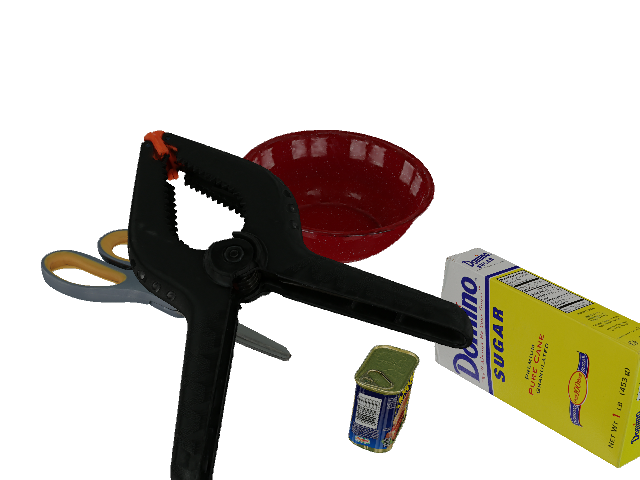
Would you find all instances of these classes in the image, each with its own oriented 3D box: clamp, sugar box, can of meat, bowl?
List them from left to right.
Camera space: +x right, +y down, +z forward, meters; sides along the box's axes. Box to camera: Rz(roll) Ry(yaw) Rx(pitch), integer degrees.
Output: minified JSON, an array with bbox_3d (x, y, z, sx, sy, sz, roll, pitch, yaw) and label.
[{"bbox_3d":[-0.031,0.016,0.559,0.164,0.210,0.036,-23,-32,-9],"label":"clamp"},{"bbox_3d":[0.011,-0.029,0.878,0.162,0.055,0.162,3,34,-2],"label":"bowl"},{"bbox_3d":[0.071,0.180,1.216,0.057,0.084,0.102,14,24,15],"label":"can of meat"},{"bbox_3d":[0.161,0.080,0.772,0.048,0.093,0.176,-16,29,-40],"label":"sugar box"}]

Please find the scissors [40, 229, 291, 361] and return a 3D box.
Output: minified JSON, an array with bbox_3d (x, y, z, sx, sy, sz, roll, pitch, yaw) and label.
[{"bbox_3d":[-0.097,0.032,0.740,0.202,0.016,0.096,13,32,17],"label":"scissors"}]
